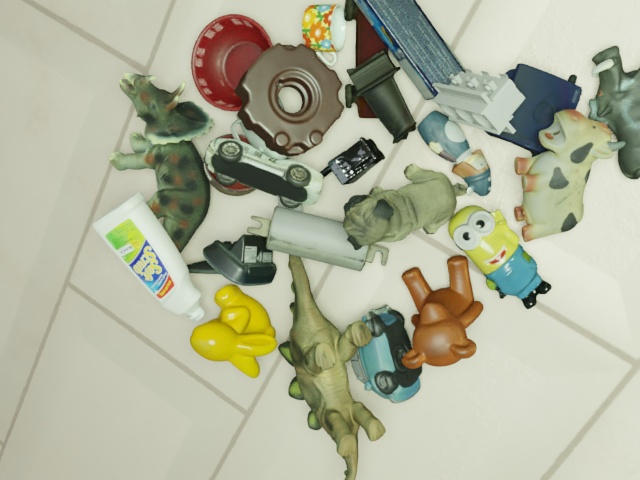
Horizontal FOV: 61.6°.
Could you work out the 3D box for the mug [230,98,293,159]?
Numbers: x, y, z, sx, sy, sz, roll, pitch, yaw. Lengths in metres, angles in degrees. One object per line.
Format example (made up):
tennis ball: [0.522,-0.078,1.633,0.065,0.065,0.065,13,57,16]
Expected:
mug: [-0.094,-0.180,0.925,0.081,0.109,0.107,-19,100,50]

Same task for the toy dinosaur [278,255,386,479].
toy dinosaur: [-0.002,0.196,0.912,0.198,0.105,0.471,-24,73,60]

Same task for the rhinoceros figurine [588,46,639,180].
rhinoceros figurine: [0.443,-0.182,0.758,0.112,0.073,0.190,-17,95,31]

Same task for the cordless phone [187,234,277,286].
cordless phone: [-0.185,0.042,0.972,0.184,0.146,0.088,-5,87,22]

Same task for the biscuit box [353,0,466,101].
biscuit box: [0.133,-0.310,0.811,0.063,0.059,0.202,-39,102,1]

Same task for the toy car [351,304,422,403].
toy car: [0.100,0.199,0.925,0.103,0.109,0.161,-23,82,38]

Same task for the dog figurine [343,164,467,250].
dog figurine: [0.133,-0.048,0.821,0.172,0.190,0.121,-32,88,19]

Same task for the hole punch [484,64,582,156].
hole punch: [0.313,-0.190,0.791,0.116,0.092,0.142,22,102,11]

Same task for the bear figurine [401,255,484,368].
bear figurine: [0.180,0.111,0.829,0.120,0.196,0.132,-18,92,24]

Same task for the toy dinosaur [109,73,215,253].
toy dinosaur: [-0.270,-0.102,0.998,0.192,0.131,0.404,-7,103,21]

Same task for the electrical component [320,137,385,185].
electrical component: [0.045,-0.120,0.901,0.119,0.075,0.048,-37,85,17]

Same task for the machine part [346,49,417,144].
machine part: [0.105,-0.220,0.839,0.084,0.039,0.138,-29,101,3]

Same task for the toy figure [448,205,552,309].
toy figure: [0.275,0.025,0.843,0.180,0.089,0.082,45,79,-3]

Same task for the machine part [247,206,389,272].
machine part: [-0.002,-0.003,0.913,0.243,0.079,0.079,13,104,0]

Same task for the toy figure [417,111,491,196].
toy figure: [0.217,-0.134,0.843,0.064,0.058,0.154,-40,83,-5]

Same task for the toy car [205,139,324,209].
toy car: [-0.093,-0.111,0.890,0.202,0.056,0.073,20,143,-1]

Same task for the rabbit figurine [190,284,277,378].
rabbit figurine: [-0.163,0.178,0.974,0.162,0.173,0.122,37,105,14]

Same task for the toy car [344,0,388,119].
toy car: [0.083,-0.299,0.869,0.089,0.053,0.202,-1,101,-1]

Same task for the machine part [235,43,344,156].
machine part: [-0.047,-0.229,0.874,0.179,0.056,0.179,0,90,-19]

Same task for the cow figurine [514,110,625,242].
cow figurine: [0.347,-0.093,0.764,0.127,0.085,0.194,-9,129,6]
